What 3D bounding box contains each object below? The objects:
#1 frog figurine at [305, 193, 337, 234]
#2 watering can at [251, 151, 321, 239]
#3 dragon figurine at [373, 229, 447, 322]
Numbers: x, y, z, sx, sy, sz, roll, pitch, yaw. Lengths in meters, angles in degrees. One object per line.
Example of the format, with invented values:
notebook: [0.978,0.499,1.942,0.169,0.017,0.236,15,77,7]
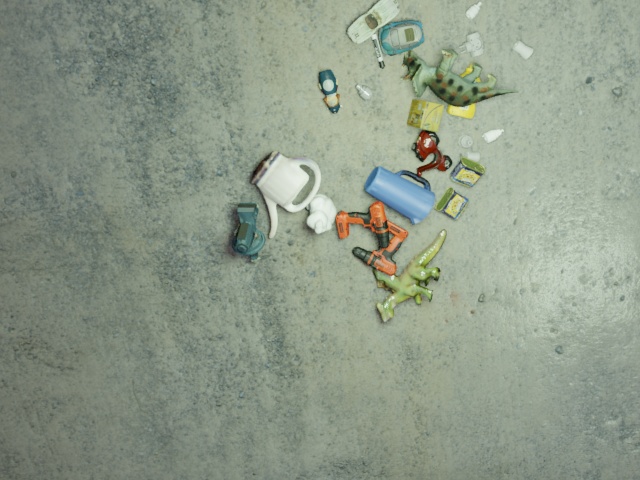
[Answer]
frog figurine: [0.006,-0.094,1.861,0.123,0.161,0.135,-13,107,-5]
watering can: [-0.150,-0.173,1.843,0.223,0.106,0.343,39,114,-7]
dragon figurine: [0.328,0.127,2.006,0.243,0.123,0.409,15,94,-3]
